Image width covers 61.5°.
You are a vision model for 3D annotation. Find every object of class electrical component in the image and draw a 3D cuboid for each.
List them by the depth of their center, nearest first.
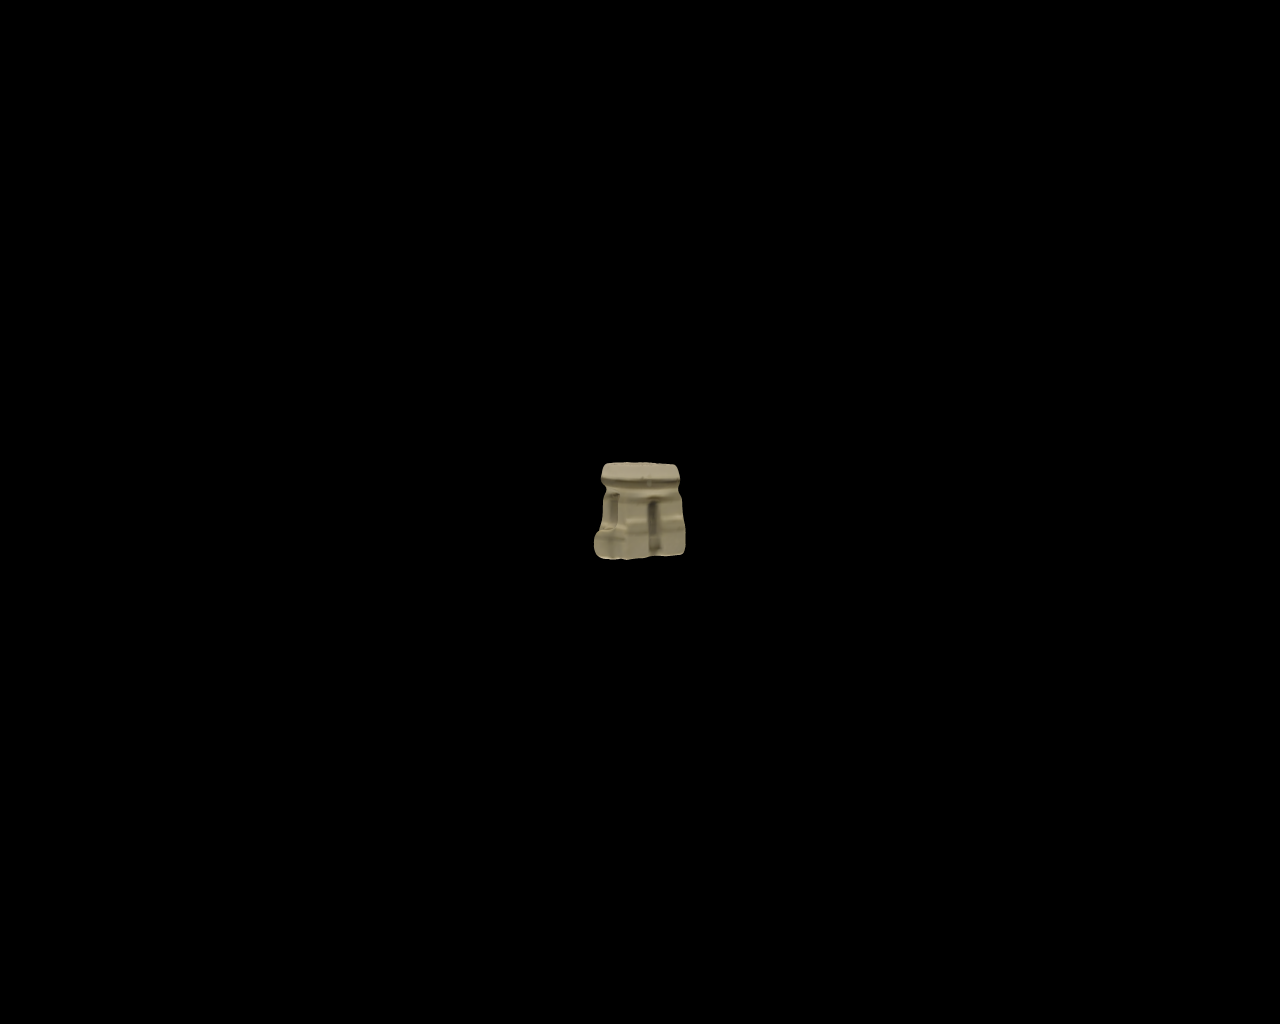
[{"bbox_3d":[0.001,-0.003,0.650,0.066,0.055,0.048,-4,8,-29],"label":"electrical component"}]
